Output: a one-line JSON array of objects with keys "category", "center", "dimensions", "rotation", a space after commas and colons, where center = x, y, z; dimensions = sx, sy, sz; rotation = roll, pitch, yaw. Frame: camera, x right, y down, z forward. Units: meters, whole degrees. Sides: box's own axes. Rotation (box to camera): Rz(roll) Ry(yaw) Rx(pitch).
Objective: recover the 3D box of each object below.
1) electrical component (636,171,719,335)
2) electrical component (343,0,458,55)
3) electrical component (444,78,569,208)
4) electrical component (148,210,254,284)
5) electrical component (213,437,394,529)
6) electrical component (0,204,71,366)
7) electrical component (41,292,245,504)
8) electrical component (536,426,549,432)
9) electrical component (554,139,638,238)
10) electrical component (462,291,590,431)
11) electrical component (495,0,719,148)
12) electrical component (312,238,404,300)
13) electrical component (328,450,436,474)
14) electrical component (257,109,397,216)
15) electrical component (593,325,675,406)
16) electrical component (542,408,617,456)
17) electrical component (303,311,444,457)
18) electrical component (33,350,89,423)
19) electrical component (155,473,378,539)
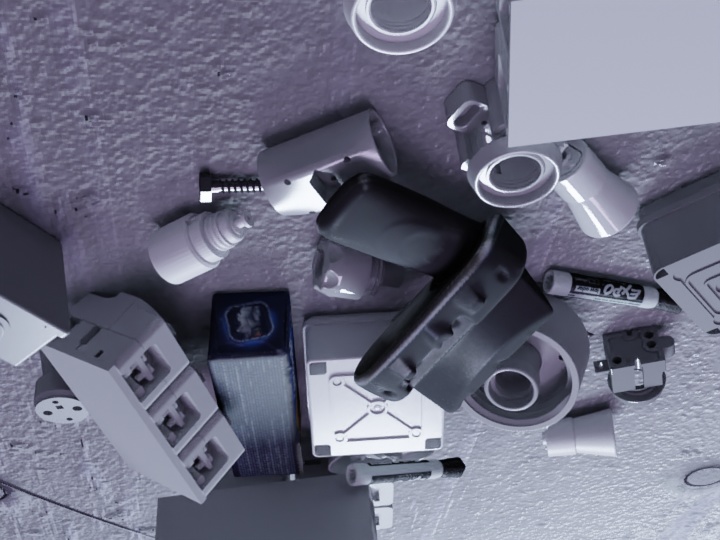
[{"category": "electrical component", "center": [0.256, -0.011, 0.764], "dimensions": [0.078, 0.057, 0.113], "rotation": [-27, 139, 26]}, {"category": "electrical component", "center": [0.019, -0.148, 0.550], "dimensions": [0.058, 0.057, 0.078], "rotation": [-15, 143, 13]}, {"category": "electrical component", "center": [0.092, -0.076, 0.657], "dimensions": [0.078, 0.057, 0.058], "rotation": [17, 138, -27]}, {"category": "electrical component", "center": [-0.106, -0.020, 0.722], "dimensions": [0.078, 0.040, 0.040], "rotation": [-23, 140, 24]}, {"category": "electrical component", "center": [-0.063, 0.212, 1.024], "dimensions": [0.186, 0.060, 0.105], "rotation": [-4, 144, -2]}, {"category": "electrical component", "center": [-0.239, 0.004, 0.692], "dimensions": [0.048, 0.099, 0.100], "rotation": [-35, 136, 16]}, {"category": "electrical component", "center": [-0.158, 0.092, 0.801], "dimensions": [0.089, 0.061, 0.150], "rotation": [14, 141, 39]}, {"category": "electrical component", "center": [0.135, 0.107, 0.913], "dimensions": [0.047, 0.055, 0.055], "rotation": [11, 141, -15]}, {"category": "electrical component", "center": [0.148, -0.056, 0.706], "dimensions": [0.044, 0.044, 0.065], "rotation": [-28, 133, 28]}, {"category": "electrical component", "center": [0.119, 0.074, 0.823], "dimensions": [0.108, 0.060, 0.108], "rotation": [7, 122, 12]}, {"category": "electrical component", "center": [0.169, -0.135, 0.583], "dimensions": [0.186, 0.060, 0.105], "rotation": [-7, 144, 2]}, {"category": "electrical component", "center": [0.000, 0.000, 0.760], "dimensions": [0.062, 0.043, 0.043], "rotation": [8, 142, -20]}, {"category": "electrical component", "center": [0.020, 0.146, 0.942], "dimensions": [0.099, 0.064, 0.099], "rotation": [-3, 144, -3]}, {"category": "electrical component", "center": [-0.013, -0.057, 0.680], "dimensions": [0.077, 0.043, 0.079], "rotation": [-19, 142, 18]}, {"category": "electrical component", "center": [0.230, 0.081, 0.897], "dimensions": [0.066, 0.048, 0.055], "rotation": [-11, 136, 9]}, {"category": "electrical component", "center": [0.202, 0.153, 0.994], "dimensions": [0.065, 0.044, 0.044], "rotation": [-7, 144, 11]}, {"category": "electrical component", "center": [0.012, 0.090, 0.851], "dimensions": [0.109, 0.056, 0.108], "rotation": [-3, 127, -2]}, {"category": "electrical component", "center": [-0.229, 0.085, 0.837], "dimensions": [0.045, 0.055, 0.045], "rotation": [-3, 144, -2]}, {"category": "electrical component", "center": [-0.078, 0.245, 0.926], "dimensions": [0.186, 0.105, 0.060], "rotation": [-8, 136, 2]}]
